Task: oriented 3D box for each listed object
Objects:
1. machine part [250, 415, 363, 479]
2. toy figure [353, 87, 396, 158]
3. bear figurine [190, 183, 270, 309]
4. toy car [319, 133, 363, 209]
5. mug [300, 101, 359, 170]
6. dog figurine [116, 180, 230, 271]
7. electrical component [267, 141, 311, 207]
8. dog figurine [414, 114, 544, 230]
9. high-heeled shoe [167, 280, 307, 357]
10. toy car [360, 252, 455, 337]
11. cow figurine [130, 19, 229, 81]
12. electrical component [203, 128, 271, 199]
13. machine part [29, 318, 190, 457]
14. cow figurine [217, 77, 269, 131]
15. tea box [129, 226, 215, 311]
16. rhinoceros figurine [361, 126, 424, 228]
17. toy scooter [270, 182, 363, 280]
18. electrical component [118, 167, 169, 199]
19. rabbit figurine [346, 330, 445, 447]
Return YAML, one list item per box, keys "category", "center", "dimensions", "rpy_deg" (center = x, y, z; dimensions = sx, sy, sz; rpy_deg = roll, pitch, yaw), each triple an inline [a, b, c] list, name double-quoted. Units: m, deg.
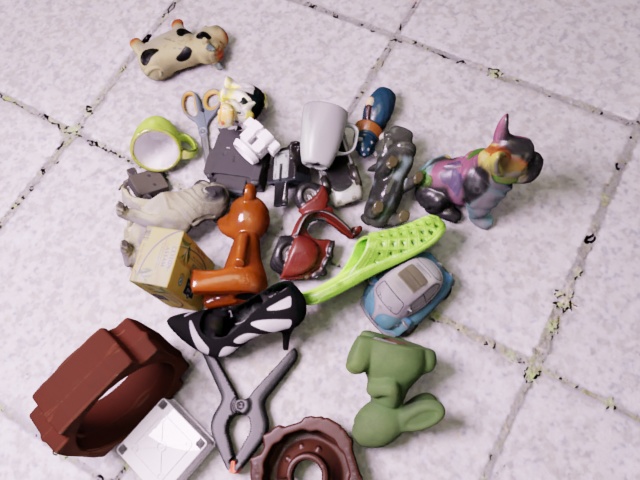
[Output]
- category: "machine part"
  center: [-0.019, 0.360, 0.823]
  dimensions: [0.179, 0.056, 0.179]
  rpy_deg: [-2, 70, 6]
- category: "toy figure"
  center: [0.101, -0.221, 1.030]
  dimensions: [0.064, 0.058, 0.154]
  rpy_deg: [28, 70, -8]
- category: "bear figurine"
  center: [-0.150, 0.009, 0.936]
  dimensions: [0.132, 0.120, 0.196]
  rpy_deg: [-7, 68, 1]
- category: "toy car"
  center: [0.025, -0.155, 1.016]
  dimensions: [0.073, 0.056, 0.202]
  rpy_deg: [-20, 67, 6]
- category: "mug"
  center: [0.012, -0.179, 0.962]
  dimensions: [0.109, 0.081, 0.107]
  rpy_deg: [15, 82, -20]
- category: "dog figurine"
  center: [-0.258, -0.020, 0.973]
  dimensions: [0.191, 0.172, 0.121]
  rpy_deg: [-2, 37, -12]
- category: "electrical component"
  center: [-0.057, -0.118, 0.996]
  dimensions: [0.075, 0.047, 0.119]
  rpy_deg: [-9, 78, 39]
- category: "dog figurine"
  center: [0.255, -0.117, 0.889]
  dimensions: [0.192, 0.219, 0.108]
  rpy_deg: [16, 68, 11]
- category: "high-heeled shoe"
  center: [-0.143, 0.114, 0.871]
  dimensions: [0.249, 0.145, 0.086]
  rpy_deg: [7, 35, 9]
- category: "toy car"
  center: [0.148, 0.082, 0.886]
  dimensions: [0.162, 0.102, 0.109]
  rpy_deg: [-35, 71, -5]
- category: "cow figurine"
  center: [-0.285, -0.395, 1.126]
  dimensions: [0.195, 0.085, 0.127]
  rpy_deg: [-25, 63, -6]
- category: "electrical component"
  center: [-0.155, -0.144, 1.030]
  dimensions: [0.115, 0.058, 0.134]
  rpy_deg: [7, 70, 11]
- category: "machine part"
  center: [-0.317, 0.227, 0.827]
  dimensions: [0.087, 0.201, 0.201]
  rpy_deg: [39, 78, 21]
- category: "cow figurine"
  center: [-0.149, -0.252, 1.033]
  dimensions: [0.098, 0.068, 0.167]
  rpy_deg: [10, 34, -11]
- category: "tea box"
  center: [-0.242, 0.053, 0.903]
  dimensions: [0.068, 0.169, 0.098]
  rpy_deg: [9, 72, 9]
- category: "rhinoceros figurine"
  center: [0.130, -0.112, 0.966]
  dimensions: [0.073, 0.112, 0.190]
  rpy_deg: [17, 84, -14]
- category: "toy scooter"
  center: [-0.002, -0.003, 0.949]
  dimensions: [0.135, 0.075, 0.184]
  rpy_deg: [22, 81, -8]
- category: "electrical component"
  center: [-0.341, -0.101, 1.043]
  dimensions: [0.078, 0.045, 0.102]
  rpy_deg: [-29, 69, -36]
- category: "rabbit figurine"
  center: [0.110, 0.241, 0.842]
  dimensions: [0.159, 0.121, 0.170]
  rpy_deg: [13, 89, 3]
